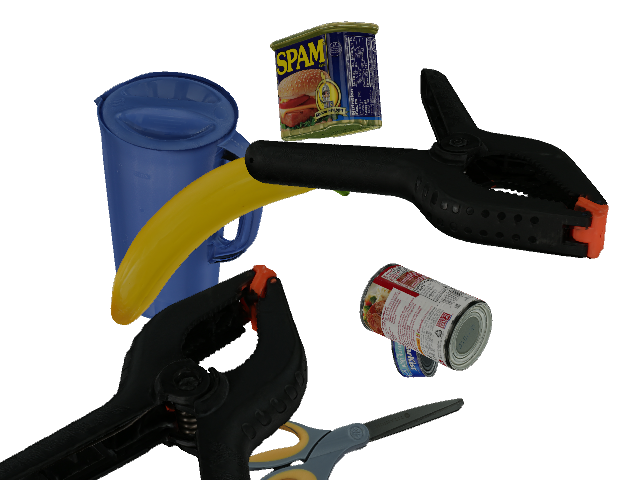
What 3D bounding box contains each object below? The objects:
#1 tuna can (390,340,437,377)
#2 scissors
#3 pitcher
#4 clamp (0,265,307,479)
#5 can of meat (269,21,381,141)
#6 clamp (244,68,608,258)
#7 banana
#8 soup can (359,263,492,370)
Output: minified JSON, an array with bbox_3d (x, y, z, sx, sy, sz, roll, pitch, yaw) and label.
[{"bbox_3d":[0.112,0.118,1.257,0.034,0.086,0.086,-5,-2,23],"label":"tuna can"},{"bbox_3d":[0.023,0.167,0.812,0.201,0.096,0.016,-1,-38,-10],"label":"scissors"},{"bbox_3d":[-0.144,-0.033,1.075,0.144,0.243,0.149,-8,43,-17],"label":"pitcher"},{"bbox_3d":[-0.047,0.076,0.434,0.120,0.039,0.171,25,48,18],"label":"clamp"},{"bbox_3d":[0.005,-0.131,0.895,0.057,0.084,0.102,-5,0,-37],"label":"can of meat"},{"bbox_3d":[0.068,-0.039,0.616,0.164,0.036,0.210,-23,38,-27],"label":"clamp"},{"bbox_3d":[-0.077,-0.010,0.748,0.198,0.069,0.037,-29,22,7],"label":"banana"},{"bbox_3d":[0.096,0.068,0.968,0.102,0.068,0.068,23,15,38],"label":"soup can"}]
